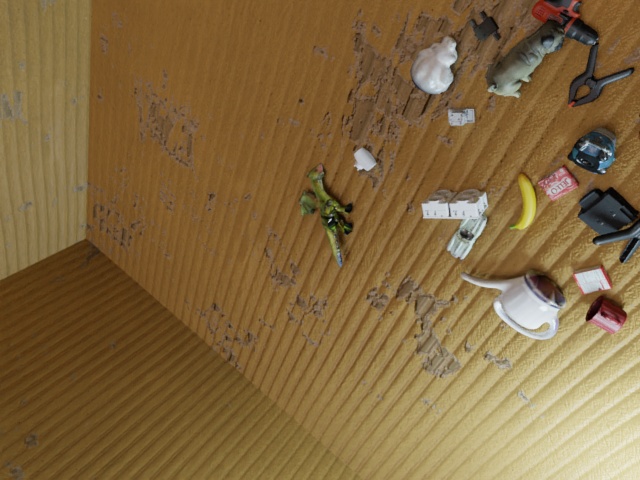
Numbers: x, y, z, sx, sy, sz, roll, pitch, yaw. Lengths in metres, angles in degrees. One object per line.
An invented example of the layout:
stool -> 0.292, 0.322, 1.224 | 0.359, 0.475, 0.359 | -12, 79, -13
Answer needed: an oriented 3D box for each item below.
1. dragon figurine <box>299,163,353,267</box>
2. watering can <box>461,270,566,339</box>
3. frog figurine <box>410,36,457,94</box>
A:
dragon figurine -> 0.006, -0.104, 2.066 | 0.245, 0.123, 0.402 | 30, 130, 43
watering can -> 0.650, 0.181, 1.702 | 0.350, 0.106, 0.219 | 42, 132, 11
frog figurine -> 0.350, -0.520, 1.536 | 0.139, 0.123, 0.156 | 62, 148, 17
